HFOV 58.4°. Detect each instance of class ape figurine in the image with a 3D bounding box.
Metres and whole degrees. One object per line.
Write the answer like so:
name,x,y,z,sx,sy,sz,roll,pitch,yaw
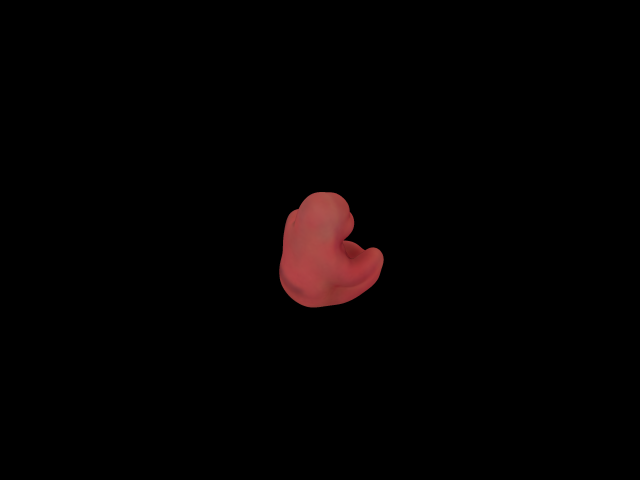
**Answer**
ape figurine,0.004,0.001,0.400,0.076,0.092,0.077,-32,64,-18
